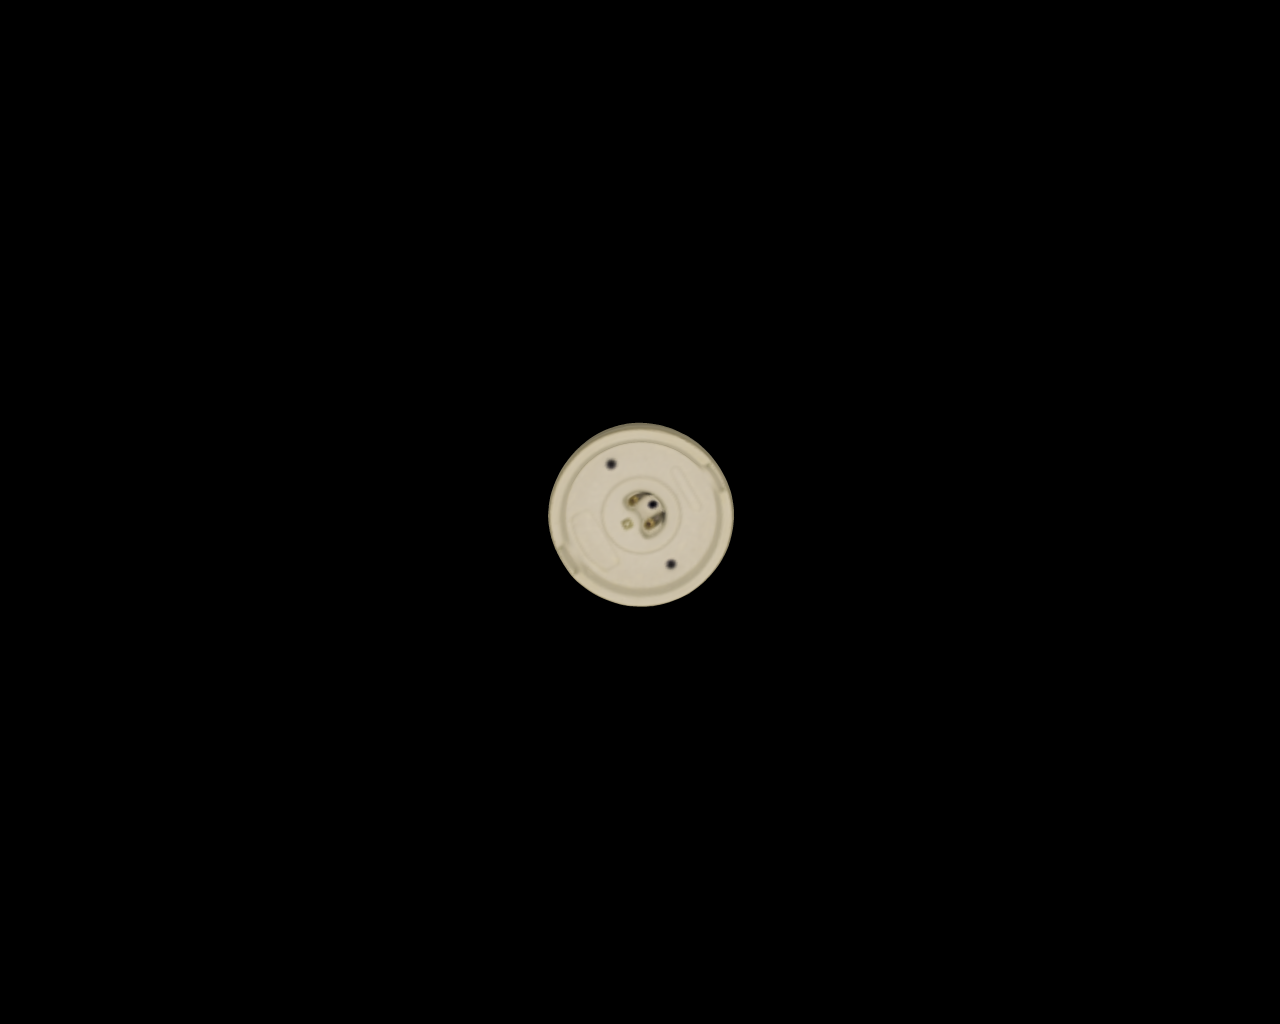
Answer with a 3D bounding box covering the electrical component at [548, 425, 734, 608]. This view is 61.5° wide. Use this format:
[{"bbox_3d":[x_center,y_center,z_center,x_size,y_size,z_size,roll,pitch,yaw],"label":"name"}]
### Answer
[{"bbox_3d":[0.001,-0.003,0.650,0.108,0.108,0.060,0,13,0],"label":"electrical component"}]
